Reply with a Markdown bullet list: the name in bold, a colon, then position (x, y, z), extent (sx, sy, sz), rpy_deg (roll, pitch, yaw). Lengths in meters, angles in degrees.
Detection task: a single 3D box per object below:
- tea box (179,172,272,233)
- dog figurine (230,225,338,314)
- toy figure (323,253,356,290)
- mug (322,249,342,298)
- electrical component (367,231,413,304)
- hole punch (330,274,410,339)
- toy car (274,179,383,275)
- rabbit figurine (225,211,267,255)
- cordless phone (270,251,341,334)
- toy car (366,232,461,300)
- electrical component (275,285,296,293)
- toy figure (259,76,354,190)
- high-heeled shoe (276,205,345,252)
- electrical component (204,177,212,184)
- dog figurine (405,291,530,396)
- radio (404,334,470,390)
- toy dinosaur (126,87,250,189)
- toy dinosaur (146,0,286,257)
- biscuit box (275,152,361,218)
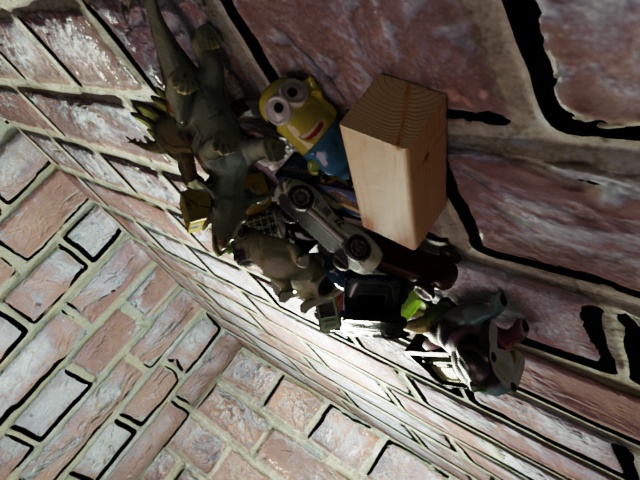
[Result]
- **tea box**: position (-0.192, -0.074, 1.083), extent (0.068, 0.170, 0.098), rpy_deg (71, 159, 7)
- **dog figurine**: position (-0.067, 0.041, 1.049), extent (0.191, 0.121, 0.172), rpy_deg (34, 179, 42)
- **toy figure**: position (0.066, 0.084, 0.992), extent (0.058, 0.064, 0.154), rpy_deg (-27, 127, 24)
- **mug**: position (0.043, 0.074, 1.114), extent (0.107, 0.109, 0.081), rpy_deg (33, 179, -11)
- **electrical component**: position (0.112, 0.047, 1.002), extent (0.134, 0.058, 0.114), rpy_deg (29, 156, 25)
- **hole punch**: position (0.091, 0.118, 0.934), extent (0.142, 0.092, 0.115), rpy_deg (1, 152, -1)
- **toy car**: position (0.010, -0.021, 0.842), extent (0.202, 0.056, 0.073), rpy_deg (42, 155, -1)
- **rabbit figurine**: position (-0.155, -0.019, 1.236), extent (0.170, 0.121, 0.158), rpy_deg (43, 144, 33)
- **cordless phone**: position (-0.029, 0.125, 1.197), extent (0.088, 0.147, 0.184), rpy_deg (87, 172, -75)
- **toy car**: position (0.135, 0.034, 0.885), extent (0.202, 0.089, 0.053), rpy_deg (20, 157, 41)
- **electrical component**: position (-0.056, 0.065, 1.133), extent (0.045, 0.102, 0.078), rpy_deg (16, 159, -31)
- **toy figure**: position (-0.008, -0.147, 0.750), extent (0.180, 0.082, 0.089), rpy_deg (41, 158, -14)
- **high-heeled shoe**: position (-0.002, -0.003, 1.051), extent (0.249, 0.086, 0.145), rpy_deg (23, 155, 54)
- **electrical component**: position (-0.232, -0.100, 1.178), extent (0.074, 0.119, 0.048), rpy_deg (45, 159, -12)
- **dog figurine**: position (0.233, 0.176, 0.918), extent (0.108, 0.191, 0.219), rpy_deg (39, 146, -22)
- **radio**: position (0.280, 0.247, 1.127), extent (0.131, 0.073, 0.229), rpy_deg (40, 160, -6)
- **toy dinosaur**: position (-0.268, -0.206, 1.041), extent (0.472, 0.105, 0.198), rpy_deg (-11, 121, 53)
- **toy dinosaur**: position (-0.177, -0.182, 0.825), extent (0.192, 0.131, 0.404), rpy_deg (-25, 89, 57)
- **biscuit box**: position (0.020, -0.089, 0.853), extent (0.203, 0.063, 0.059), rpy_deg (18, 151, 43)
